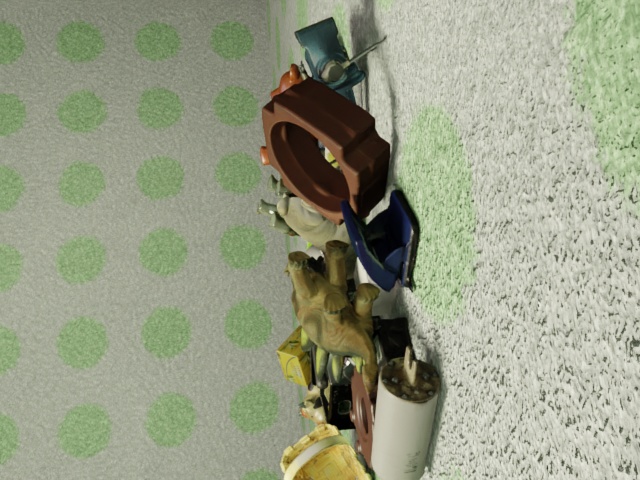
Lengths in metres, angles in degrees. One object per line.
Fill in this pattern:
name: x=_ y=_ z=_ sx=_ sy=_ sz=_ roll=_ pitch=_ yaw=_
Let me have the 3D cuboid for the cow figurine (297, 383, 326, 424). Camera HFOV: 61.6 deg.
cow figurine: x=0.002 y=0.373 z=1.366 sx=0.085 sy=0.127 sz=0.195 roll=92 pitch=173 yaw=-55

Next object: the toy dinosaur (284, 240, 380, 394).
toy dinosaur: x=0.003 y=0.107 z=0.880 sx=0.472 sy=0.105 sz=0.198 roll=-123 pitch=29 yaw=-61

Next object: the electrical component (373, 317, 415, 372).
electrical component: x=0.103 y=0.172 z=0.813 sx=0.119 sy=0.048 sz=0.075 roll=97 pitch=167 yaw=-57

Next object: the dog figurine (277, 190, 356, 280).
dog figurine: x=0.001 y=-0.002 z=1.003 sx=0.121 sy=0.172 sz=0.190 roll=-142 pitch=48 yaw=-64

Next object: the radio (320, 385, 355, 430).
radio: x=0.045 y=0.309 z=1.205 sx=0.131 sy=0.073 sz=0.229 roll=-107 pitch=15 yaw=-58

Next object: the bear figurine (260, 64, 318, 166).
bear figurine: x=-0.071 y=-0.267 z=1.149 sx=0.120 sy=0.132 sz=0.195 roll=-61 pitch=-39 yaw=-72

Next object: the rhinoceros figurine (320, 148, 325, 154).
rhinoceros figurine: x=0.005 y=-0.192 z=1.251 sx=0.190 sy=0.073 sz=0.112 roll=-122 pitch=28 yaw=-72

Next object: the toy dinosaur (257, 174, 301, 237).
toy dinosaur: x=-0.031 y=-0.066 z=1.236 sx=0.405 sy=0.192 sz=0.131 roll=-122 pitch=48 yaw=-65

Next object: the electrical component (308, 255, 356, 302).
electrical component: x=0.015 y=0.097 z=1.123 sx=0.134 sy=0.058 sz=0.114 roll=43 pitch=146 yaw=20

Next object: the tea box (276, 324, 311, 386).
tea box: x=-0.021 y=0.253 z=1.288 sx=0.169 sy=0.068 sz=0.098 roll=-45 pitch=-49 yaw=-41

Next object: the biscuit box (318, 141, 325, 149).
biscuit box: x=0.023 y=-0.296 z=1.118 sx=0.063 sy=0.059 sz=0.202 roll=-164 pitch=70 yaw=-83

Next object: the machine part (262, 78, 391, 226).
machine part: x=0.010 y=-0.134 z=0.838 sx=0.202 sy=0.087 sz=0.200 roll=36 pitch=155 yaw=22

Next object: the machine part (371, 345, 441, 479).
machine part: x=0.109 y=0.239 z=0.701 sx=0.079 sy=0.079 sz=0.242 roll=-107 pitch=16 yaw=-58

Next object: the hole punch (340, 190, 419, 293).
hole punch: x=0.081 y=0.003 z=0.761 sx=0.142 sy=0.092 sz=0.115 roll=-111 pitch=14 yaw=-53

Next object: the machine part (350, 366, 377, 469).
machine part: x=0.094 y=0.296 z=0.919 sx=0.179 sy=0.056 sz=0.179 roll=177 pitch=89 yaw=-81

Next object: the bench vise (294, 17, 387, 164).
bench vise: x=0.032 y=-0.247 z=0.906 sx=0.240 sy=0.129 sz=0.224 roll=67 pitch=171 yaw=-26

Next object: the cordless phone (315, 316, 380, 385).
cordless phone: x=0.061 y=0.175 z=1.028 sx=0.147 sy=0.089 sz=0.184 roll=-117 pitch=33 yaw=-50

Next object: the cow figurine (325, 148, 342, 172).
cow figurine: x=0.038 y=-0.198 z=1.049 sx=0.098 sy=0.068 sz=0.167 roll=91 pitch=174 yaw=-73

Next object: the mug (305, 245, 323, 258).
mug: x=0.012 y=0.062 z=1.310 sx=0.107 sy=0.081 sz=0.109 roll=-177 pitch=89 yaw=-74
